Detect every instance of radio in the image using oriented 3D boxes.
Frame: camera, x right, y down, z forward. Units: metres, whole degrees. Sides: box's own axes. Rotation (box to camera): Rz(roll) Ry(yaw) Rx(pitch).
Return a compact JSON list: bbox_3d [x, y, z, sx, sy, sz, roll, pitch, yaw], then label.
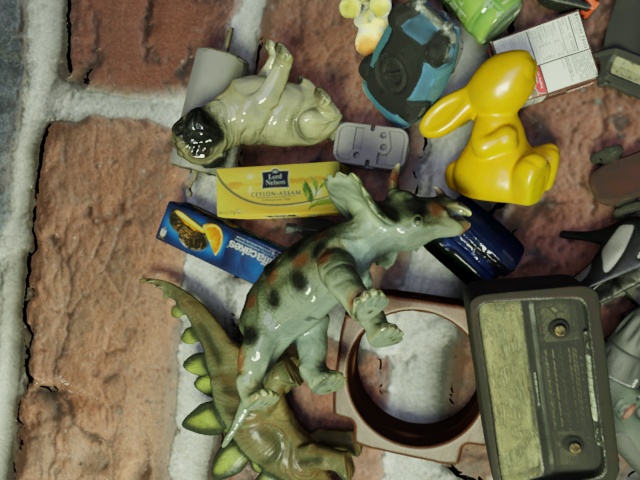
[{"bbox_3d":[0.238,0.155,0.586,0.131,0.073,0.229,-9,99,9],"label":"radio"}]

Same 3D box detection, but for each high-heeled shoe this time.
[{"bbox_3d":[0.321,0.083,0.625,0.145,0.086,0.248,13,77,46],"label":"high-heeled shoe"}]

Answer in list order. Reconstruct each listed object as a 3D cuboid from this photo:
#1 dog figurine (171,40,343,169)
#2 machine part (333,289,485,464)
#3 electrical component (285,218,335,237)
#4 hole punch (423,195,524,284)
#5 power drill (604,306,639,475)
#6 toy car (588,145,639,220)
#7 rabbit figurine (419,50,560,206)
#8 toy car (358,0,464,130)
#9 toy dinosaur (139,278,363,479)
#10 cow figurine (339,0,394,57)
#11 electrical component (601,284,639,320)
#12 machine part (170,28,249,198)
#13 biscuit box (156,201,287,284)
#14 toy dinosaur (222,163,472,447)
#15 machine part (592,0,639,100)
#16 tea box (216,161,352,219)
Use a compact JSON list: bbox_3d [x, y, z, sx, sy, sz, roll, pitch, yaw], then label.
[{"bbox_3d":[-0.080,-0.145,0.716,0.190,0.121,0.172,-45,105,6],"label":"dog figurine"},{"bbox_3d":[0.125,0.170,0.700,0.201,0.087,0.201,7,91,13],"label":"machine part"},{"bbox_3d":[-0.002,-0.002,0.741,0.094,0.063,0.021,6,54,3],"label":"electrical component"},{"bbox_3d":[0.194,0.001,0.670,0.092,0.115,0.142,-45,82,2],"label":"hole punch"},{"bbox_3d":[0.390,0.217,0.628,0.207,0.086,0.232,34,108,4],"label":"power drill"},{"bbox_3d":[0.428,-0.095,0.639,0.202,0.053,0.089,-23,75,16],"label":"toy car"},{"bbox_3d":[0.214,-0.141,0.655,0.163,0.122,0.173,19,123,39],"label":"rabbit figurine"},{"bbox_3d":[0.126,-0.230,0.680,0.103,0.161,0.109,-33,72,-32],"label":"toy car"},{"bbox_3d":[-0.094,0.222,0.746,0.198,0.105,0.471,-34,79,15],"label":"toy dinosaur"},{"bbox_3d":[0.070,-0.328,0.695,0.068,0.167,0.098,13,54,15],"label":"cow figurine"},{"bbox_3d":[0.406,0.071,0.654,0.102,0.045,0.078,-40,54,8],"label":"electrical component"},{"bbox_3d":[-0.158,-0.180,0.767,0.079,0.079,0.243,16,96,13],"label":"machine part"},{"bbox_3d":[-0.130,0.009,0.771,0.203,0.059,0.062,23,96,12],"label":"biscuit box"},{"bbox_3d":[-0.017,0.067,0.628,0.405,0.131,0.192,-39,46,22],"label":"toy dinosaur"},{"bbox_3d":[0.375,-0.243,0.648,0.084,0.039,0.138,9,88,-13],"label":"machine part"},{"bbox_3d":[-0.045,-0.064,0.731,0.170,0.098,0.068,-1,91,15],"label":"tea box"}]
